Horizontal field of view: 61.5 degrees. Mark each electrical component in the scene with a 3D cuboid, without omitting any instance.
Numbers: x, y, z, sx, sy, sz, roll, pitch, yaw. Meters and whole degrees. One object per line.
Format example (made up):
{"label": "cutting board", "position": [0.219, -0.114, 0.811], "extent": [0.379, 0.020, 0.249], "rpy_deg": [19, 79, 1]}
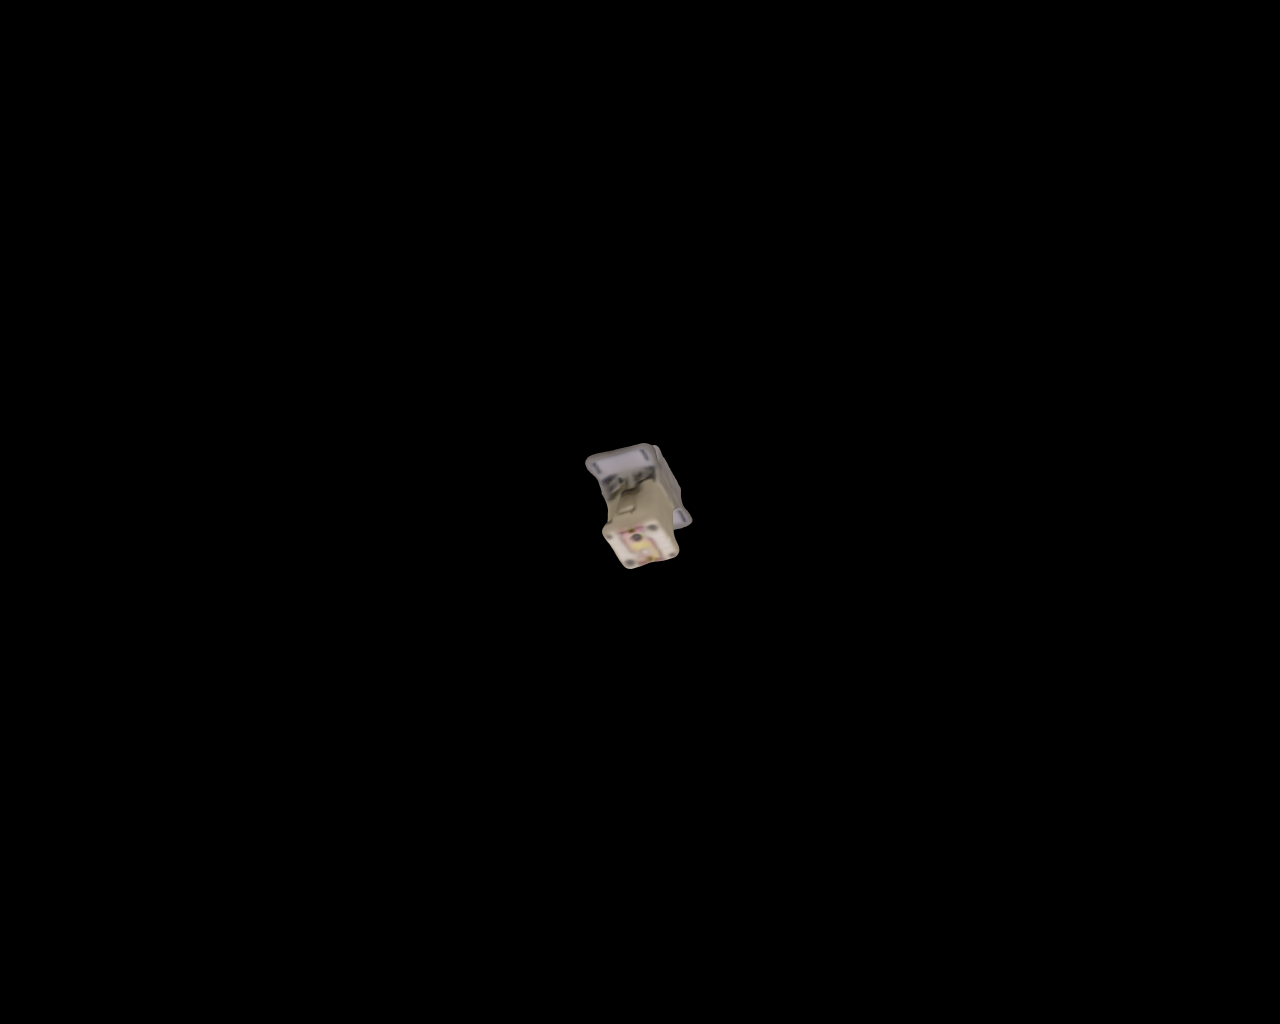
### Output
{"label": "electrical component", "position": [0.001, -0.003, 0.650], "extent": [0.042, 0.064, 0.081], "rpy_deg": [-14, -42, 17]}
